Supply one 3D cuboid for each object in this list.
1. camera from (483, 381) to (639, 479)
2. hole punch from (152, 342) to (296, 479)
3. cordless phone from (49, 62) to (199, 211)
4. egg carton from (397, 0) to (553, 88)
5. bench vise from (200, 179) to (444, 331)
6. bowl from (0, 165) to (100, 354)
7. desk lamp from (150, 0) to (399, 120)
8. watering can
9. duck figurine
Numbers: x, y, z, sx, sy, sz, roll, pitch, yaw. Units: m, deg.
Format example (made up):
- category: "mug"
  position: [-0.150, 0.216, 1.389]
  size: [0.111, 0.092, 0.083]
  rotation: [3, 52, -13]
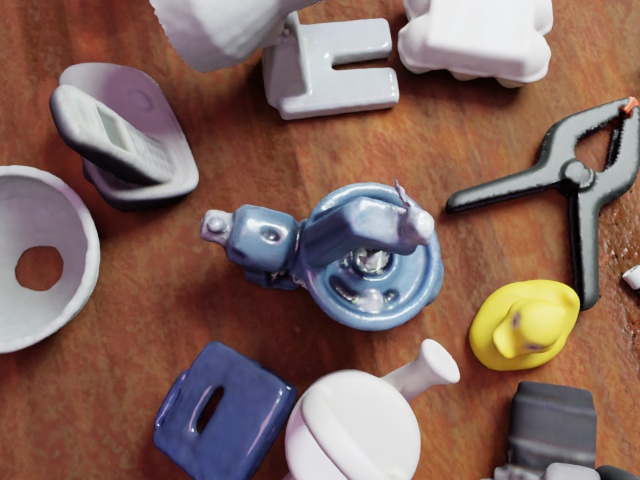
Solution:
- category: "camera"
  position: [0.208, 0.191, 0.470]
  size: [0.143, 0.101, 0.137]
  rotation: [9, 78, 3]
- category: "hole punch"
  position: [-0.085, 0.150, 0.487]
  size: [0.101, 0.091, 0.109]
  rotation: [28, 80, 7]
- category: "cordless phone"
  position: [-0.182, -0.108, 0.494]
  size: [0.094, 0.185, 0.147]
  rotation: [-27, 79, -5]
- category: "egg carton"
  position: [0.154, -0.210, 0.571]
  size: [0.150, 0.069, 0.107]
  rotation: [8, 78, 3]
- category: "bench vise"
  position: [0.005, 0.013, 0.449]
  size: [0.207, 0.220, 0.121]
  rotation: [-7, 78, 0]
- category: "bowl"
  position: [-0.273, 0.021, 0.525]
  size: [0.167, 0.075, 0.167]
  rotation: [0, 78, 1]
- category: "desk lamp"
  position: [-0.027, -0.197, 0.497]
  size: [0.203, 0.213, 0.118]
  rotation: [-7, 78, -1]
- category: "watering can"
  position: [0.028, 0.144, 0.434]
  size: [0.101, 0.194, 0.173]
  rotation: [27, 80, 6]
- category: "duck figurine"
  position: [0.187, 0.073, 0.502]
  size: [0.104, 0.086, 0.077]
  rotation: [-31, 79, -5]
